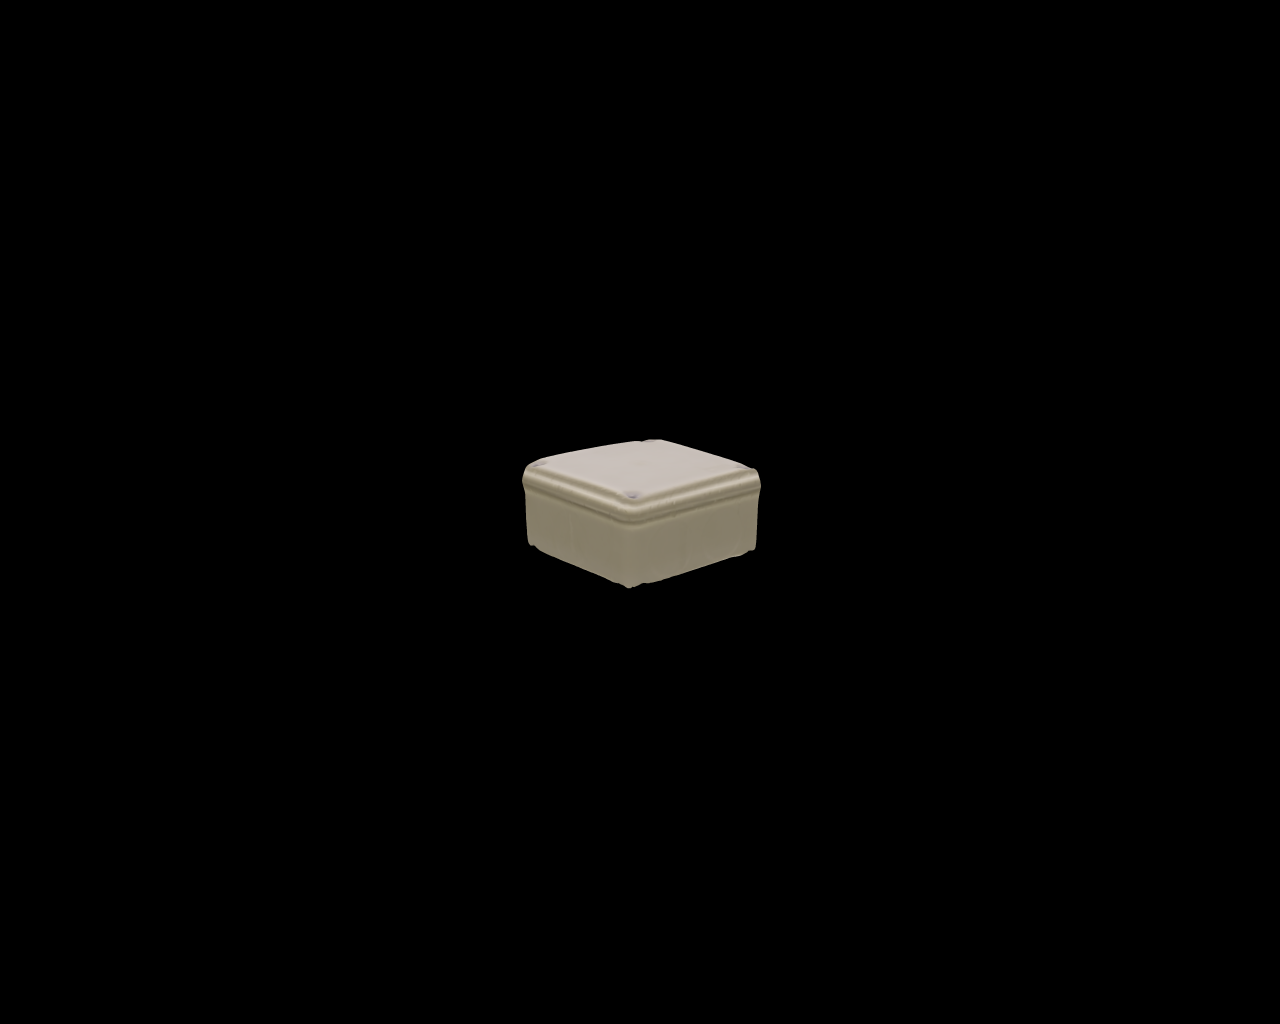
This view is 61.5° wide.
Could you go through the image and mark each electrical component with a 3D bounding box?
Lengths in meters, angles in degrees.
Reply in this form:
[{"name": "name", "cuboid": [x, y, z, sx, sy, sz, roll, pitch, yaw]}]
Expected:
[{"name": "electrical component", "cuboid": [0.001, -0.003, 0.650, 0.109, 0.056, 0.109, -14, 22, -38]}]
